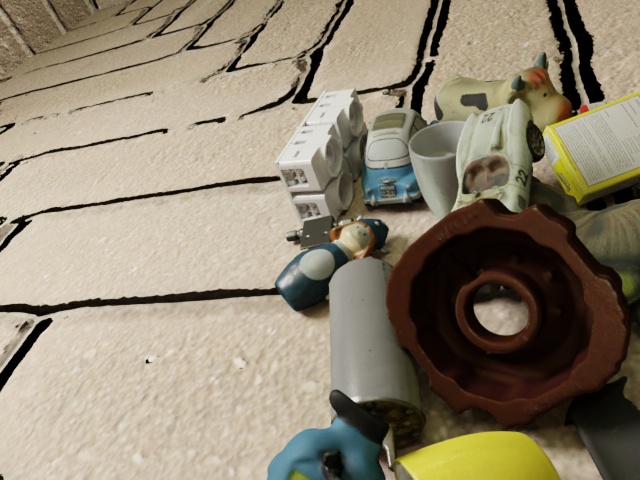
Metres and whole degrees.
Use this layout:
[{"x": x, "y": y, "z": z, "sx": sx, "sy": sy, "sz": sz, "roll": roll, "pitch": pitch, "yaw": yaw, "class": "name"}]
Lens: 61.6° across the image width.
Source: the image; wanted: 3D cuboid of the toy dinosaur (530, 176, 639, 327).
[{"x": 0.330, "y": -0.009, "z": 0.469, "sx": 0.472, "sy": 0.105, "sz": 0.199, "roll": -20, "pitch": 43, "yaw": 19, "class": "toy dinosaur"}]

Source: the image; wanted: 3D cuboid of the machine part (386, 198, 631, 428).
[{"x": 0.143, "y": 0.054, "z": 0.426, "sx": 0.180, "sy": 0.179, "sz": 0.056, "roll": 3, "pitch": 9, "yaw": 30, "class": "machine part"}]

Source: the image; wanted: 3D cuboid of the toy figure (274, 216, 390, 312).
[{"x": 0.021, "y": 0.021, "z": 0.621, "sx": 0.154, "sy": 0.064, "sz": 0.058, "roll": -37, "pitch": 8, "yaw": -14, "class": "toy figure"}]

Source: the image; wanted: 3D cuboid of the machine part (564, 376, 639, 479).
[{"x": 0.216, "y": 0.161, "z": 0.365, "sx": 0.084, "sy": 0.039, "sz": 0.139, "roll": -21, "pitch": 38, "yaw": 11, "class": "machine part"}]

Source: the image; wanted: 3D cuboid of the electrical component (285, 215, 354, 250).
[{"x": -0.001, "y": -0.002, "z": 0.689, "sx": 0.094, "sy": 0.021, "sz": 0.063, "roll": -10, "pitch": 39, "yaw": 15, "class": "electrical component"}]

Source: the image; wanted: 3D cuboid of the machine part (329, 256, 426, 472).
[{"x": 0.048, "y": 0.098, "z": 0.495, "sx": 0.079, "sy": 0.079, "sz": 0.243, "roll": -13, "pitch": 37, "yaw": 12, "class": "machine part"}]

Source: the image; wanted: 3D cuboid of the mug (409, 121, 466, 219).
[{"x": 0.162, "y": -0.079, "z": 0.631, "sx": 0.109, "sy": 0.107, "sz": 0.081, "roll": -28, "pitch": 38, "yaw": -14, "class": "mug"}]

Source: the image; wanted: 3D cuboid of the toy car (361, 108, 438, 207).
[{"x": 0.101, "y": -0.120, "z": 0.717, "sx": 0.109, "sy": 0.102, "sz": 0.162, "roll": -2, "pitch": 39, "yaw": 27, "class": "toy car"}]

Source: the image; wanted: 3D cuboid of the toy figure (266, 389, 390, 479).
[{"x": -0.006, "y": 0.196, "z": 0.360, "sx": 0.089, "sy": 0.082, "sz": 0.180, "roll": 21, "pitch": 74, "yaw": 43, "class": "toy figure"}]

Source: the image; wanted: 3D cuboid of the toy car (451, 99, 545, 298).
[{"x": 0.162, "y": -0.041, "z": 0.508, "sx": 0.074, "sy": 0.056, "sz": 0.201, "roll": -10, "pitch": 57, "yaw": 47, "class": "toy car"}]

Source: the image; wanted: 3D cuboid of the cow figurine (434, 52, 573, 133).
[{"x": 0.232, "y": -0.174, "z": 0.696, "sx": 0.085, "sy": 0.127, "sz": 0.195, "roll": -41, "pitch": 38, "yaw": -18, "class": "cow figurine"}]
